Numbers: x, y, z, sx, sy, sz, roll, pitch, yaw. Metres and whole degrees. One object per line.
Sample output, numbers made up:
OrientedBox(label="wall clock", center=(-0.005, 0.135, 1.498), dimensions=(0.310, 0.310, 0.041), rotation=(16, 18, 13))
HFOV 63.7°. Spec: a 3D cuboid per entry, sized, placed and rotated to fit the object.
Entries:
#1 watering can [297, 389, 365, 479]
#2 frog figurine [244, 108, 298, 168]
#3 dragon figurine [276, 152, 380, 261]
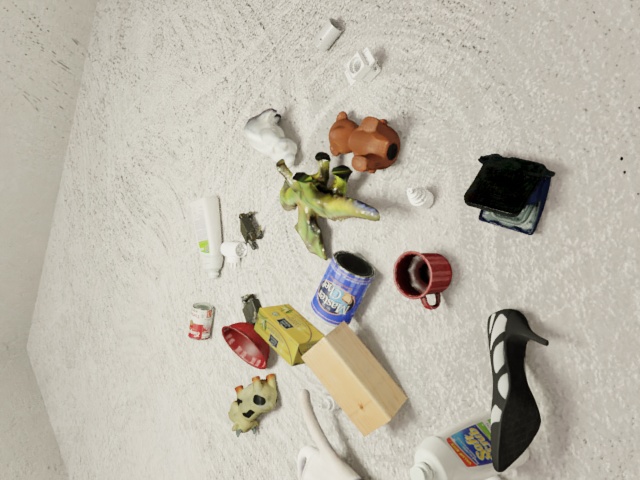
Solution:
OrientedBox(label="watering can", center=(0.023, 0.525, 1.148), dimensions=(0.225, 0.105, 0.344), rotation=(11, 109, 47))
OrientedBox(label="frog figurine", center=(-0.127, -0.252, 1.352), dimensions=(0.136, 0.123, 0.160), rotation=(136, 117, -76))
OrientedBox(label="dragon figurine", center=(0.004, -0.061, 1.212), dimensions=(0.417, 0.123, 0.237), rotation=(45, 147, 45))
